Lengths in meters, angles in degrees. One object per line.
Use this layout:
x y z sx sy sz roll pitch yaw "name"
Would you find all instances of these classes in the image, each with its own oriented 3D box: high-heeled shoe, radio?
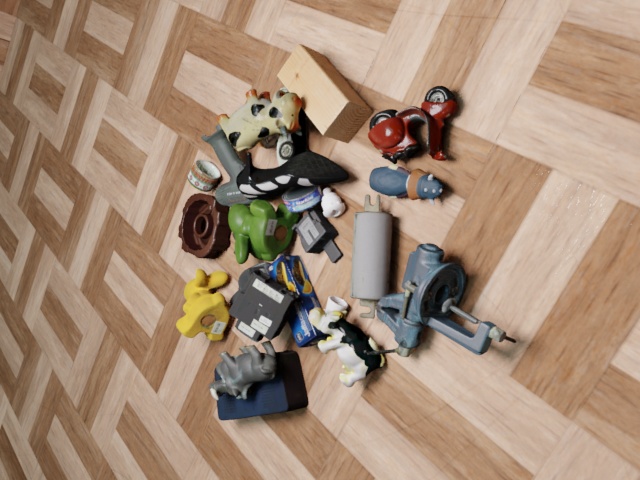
-0.064 -0.119 1.159 0.249 0.145 0.086 14 53 9 "high-heeled shoe"
-0.142 0.333 1.227 0.230 0.073 0.131 -21 72 35 "radio"

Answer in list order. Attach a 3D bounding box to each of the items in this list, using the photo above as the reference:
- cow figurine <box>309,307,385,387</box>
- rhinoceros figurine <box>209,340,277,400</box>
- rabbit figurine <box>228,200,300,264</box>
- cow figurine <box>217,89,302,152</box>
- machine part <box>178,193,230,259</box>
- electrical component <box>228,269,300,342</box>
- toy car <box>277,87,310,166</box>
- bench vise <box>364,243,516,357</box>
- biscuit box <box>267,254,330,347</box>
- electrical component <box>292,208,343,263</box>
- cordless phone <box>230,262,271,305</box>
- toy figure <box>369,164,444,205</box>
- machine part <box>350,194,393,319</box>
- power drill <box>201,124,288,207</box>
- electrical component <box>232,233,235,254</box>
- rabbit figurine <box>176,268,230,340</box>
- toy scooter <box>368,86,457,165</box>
0.051 0.194 1.060 0.098 0.068 0.167 -34 86 21 "cow figurine"
-0.167 0.286 1.165 0.190 0.073 0.112 -28 78 31 "rhinoceros figurine"
-0.145 -0.025 1.246 0.170 0.121 0.159 21 110 42 "rabbit figurine"
-0.120 -0.254 1.150 0.195 0.085 0.127 -27 84 32 "cow figurine"
-0.299 -0.037 1.402 0.179 0.056 0.179 -6 81 40 "machine part"
-0.122 0.145 1.132 0.115 0.058 0.134 33 101 13 "electrical component"
-0.062 -0.247 1.213 0.056 0.073 0.201 -10 80 38 "toy car"
0.206 0.132 0.928 0.241 0.129 0.223 29 103 45 "bench vise"
-0.046 0.131 1.173 0.063 0.059 0.203 -38 64 30 "biscuit box"
-0.002 -0.004 1.159 0.075 0.047 0.119 -44 59 28 "electrical component"
-0.157 0.151 1.265 0.184 0.088 0.147 -45 61 41 "cordless phone"
0.168 -0.109 1.022 0.155 0.064 0.058 13 56 35 "toy figure"
0.101 0.031 1.051 0.079 0.079 0.243 0 85 40 "machine part"
-0.185 -0.181 1.281 0.232 0.086 0.207 -18 104 44 "power drill"
-0.192 -0.008 1.332 0.094 0.021 0.063 -49 58 26 "electrical component"
-0.300 0.147 1.351 0.173 0.122 0.162 44 122 54 "rabbit figurine"
0.178 -0.196 1.013 0.184 0.075 0.135 -20 74 32 "toy scooter"
